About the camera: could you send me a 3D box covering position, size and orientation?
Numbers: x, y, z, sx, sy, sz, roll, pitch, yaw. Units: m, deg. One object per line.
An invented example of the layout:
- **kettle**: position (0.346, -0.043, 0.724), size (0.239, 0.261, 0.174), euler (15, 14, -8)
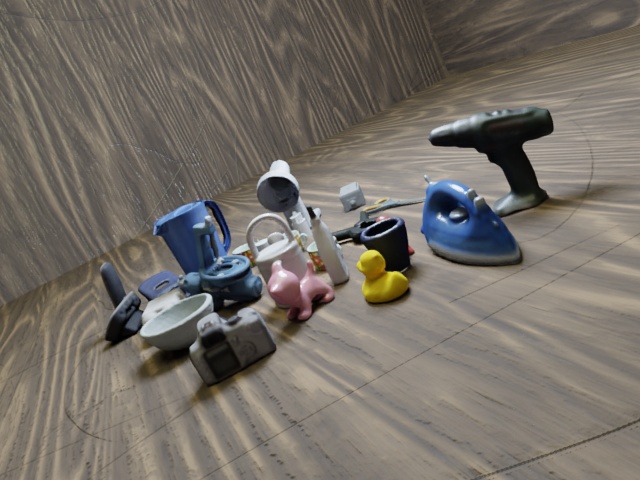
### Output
- **camera**: position (-0.171, 0.173, 1.051), size (0.143, 0.101, 0.136), euler (-28, 16, -9)

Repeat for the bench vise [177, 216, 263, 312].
- **bench vise**: position (-0.261, 0.062, 1.324), size (0.207, 0.220, 0.121), euler (-22, 16, 10)

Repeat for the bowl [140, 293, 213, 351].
- **bowl**: position (-0.295, 0.189, 1.235), size (0.167, 0.075, 0.167), euler (-23, 16, 7)

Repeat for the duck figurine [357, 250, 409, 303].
- **duck figurine**: position (0.105, 0.060, 1.028), size (0.078, 0.086, 0.104), euler (-33, 18, -27)

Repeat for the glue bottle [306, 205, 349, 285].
- **glue bottle**: position (0.011, 0.004, 1.188), size (0.037, 0.173, 0.078), euler (-23, 16, 9)

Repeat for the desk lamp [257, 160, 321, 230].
- **desk lamp**: position (-0.095, -0.123, 1.688), size (0.117, 0.214, 0.203), euler (-21, 16, 12)

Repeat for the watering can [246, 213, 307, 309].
- **watering can**: position (-0.089, 0.035, 1.201), size (0.101, 0.194, 0.172), euler (-30, 17, -18)

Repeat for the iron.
- **iron**: position (0.263, -0.047, 1.031), size (0.119, 0.141, 0.257), euler (-28, 16, -10)

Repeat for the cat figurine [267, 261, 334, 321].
- **cat figurine**: position (-0.048, 0.090, 1.103), size (0.128, 0.118, 0.067), euler (-36, 19, -35)

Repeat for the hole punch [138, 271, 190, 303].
- **hole punch**: position (-0.422, 0.138, 1.561), size (0.109, 0.091, 0.100), euler (-37, 20, -36)

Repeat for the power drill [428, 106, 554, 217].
- **power drill**: position (0.354, -0.159, 1.132), size (0.229, 0.209, 0.076), euler (-19, 17, 20)

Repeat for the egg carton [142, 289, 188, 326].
- **egg carton**: position (-0.371, 0.178, 1.395), size (0.107, 0.069, 0.150), euler (-25, 16, -1)

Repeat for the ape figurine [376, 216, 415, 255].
- **ape figurine**: position (0.144, -0.008, 1.176), size (0.076, 0.092, 0.078), euler (-19, 17, 20)

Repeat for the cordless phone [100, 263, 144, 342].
- **cordless phone**: position (-0.541, 0.159, 1.498), size (0.094, 0.185, 0.147), euler (-24, 16, 5)

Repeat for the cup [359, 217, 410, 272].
- **cup**: position (0.127, 0.016, 1.119), size (0.092, 0.095, 0.117), euler (-35, 18, -31)
